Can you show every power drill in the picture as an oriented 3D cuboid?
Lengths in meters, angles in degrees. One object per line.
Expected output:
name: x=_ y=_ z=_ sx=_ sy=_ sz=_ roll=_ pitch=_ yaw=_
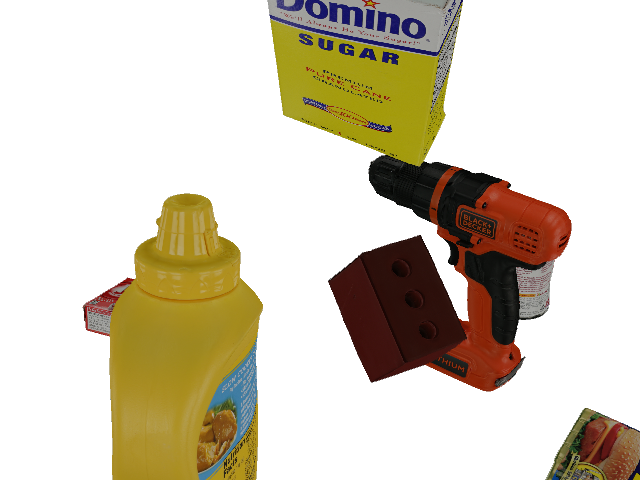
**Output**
power drill: x=0.116 y=0.026 z=0.922 sx=0.185 sy=0.188 sz=0.057 roll=24 pitch=39 yaw=31

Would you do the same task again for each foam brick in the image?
foam brick: x=0.050 y=0.046 z=0.706 sx=0.052 sy=0.078 sz=0.051 roll=-16 pitch=-13 yaw=-32

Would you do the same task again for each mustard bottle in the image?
mustard bottle: x=-0.054 y=0.073 z=0.440 sx=0.058 sy=0.192 sz=0.096 roll=8 pitch=23 yaw=12

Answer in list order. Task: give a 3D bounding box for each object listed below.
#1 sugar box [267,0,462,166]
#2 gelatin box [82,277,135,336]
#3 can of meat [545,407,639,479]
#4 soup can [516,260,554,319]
sugar box: x=0.023 y=-0.104 z=0.559 sx=0.093 sy=0.048 sz=0.176 roll=21 pitch=-15 yaw=10
gelatin box: x=-0.162 y=0.066 z=0.985 sx=0.089 sy=0.030 sz=0.073 roll=11 pitch=22 yaw=22
can of meat: x=0.215 y=0.179 z=0.784 sx=0.084 sy=0.057 sz=0.101 roll=23 pitch=39 yaw=23
soup can: x=0.219 y=0.025 z=1.150 sx=0.068 sy=0.102 sz=0.068 roll=0 pitch=30 yaw=0
